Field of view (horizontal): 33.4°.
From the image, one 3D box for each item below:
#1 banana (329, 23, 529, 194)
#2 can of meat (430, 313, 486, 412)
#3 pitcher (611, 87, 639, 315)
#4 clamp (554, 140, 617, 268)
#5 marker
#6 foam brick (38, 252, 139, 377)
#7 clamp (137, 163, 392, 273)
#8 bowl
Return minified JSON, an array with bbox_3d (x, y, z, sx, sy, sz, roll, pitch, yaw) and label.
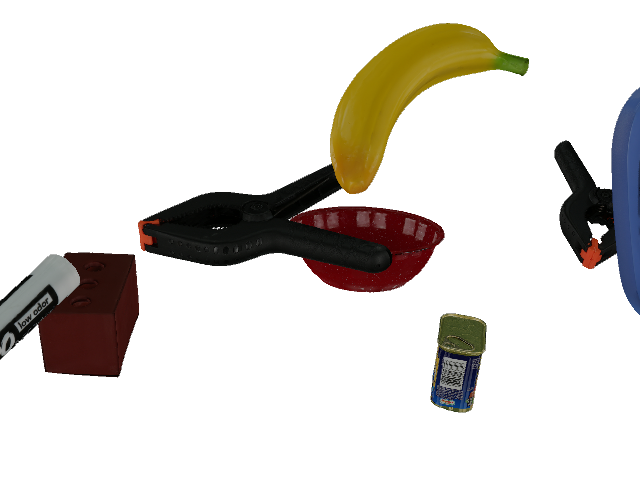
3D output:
[{"bbox_3d":[0.057,-0.096,0.677,0.070,0.037,0.197,32,49,26],"label":"banana"},{"bbox_3d":[0.166,0.149,1.297,0.057,0.084,0.102,9,21,6],"label":"can of meat"},{"bbox_3d":[0.245,0.001,0.610,0.149,0.243,0.144,0,22,17],"label":"pitcher"},{"bbox_3d":[0.286,-0.043,1.118,0.120,0.039,0.171,17,45,21],"label":"clamp"},{"bbox_3d":[-0.145,0.049,0.441,0.020,0.020,0.121,0,36,38],"label":"marker"},{"bbox_3d":[-0.159,0.050,0.739,0.053,0.051,0.078,2,31,0],"label":"foam brick"},{"bbox_3d":[-0.051,-0.020,0.929,0.210,0.036,0.164,-3,32,-3],"label":"clamp"},{"bbox_3d":[0.045,0.012,1.092,0.162,0.055,0.162,2,17,-1],"label":"bowl"}]
